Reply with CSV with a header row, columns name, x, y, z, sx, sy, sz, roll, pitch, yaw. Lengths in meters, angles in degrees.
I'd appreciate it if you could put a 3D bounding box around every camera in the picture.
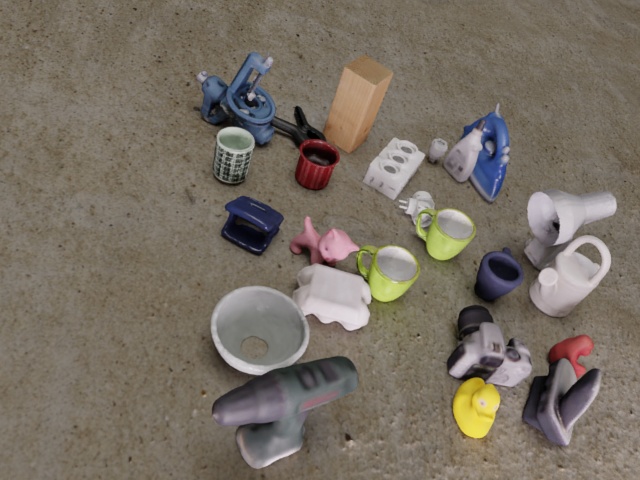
name,x,y,z,sx,sy,sz,roll,pitch,yaw
camera,0.320,0.192,1.087,0.143,0.101,0.137,12,47,-9

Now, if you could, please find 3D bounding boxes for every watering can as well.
name,x,y,z,sx,sy,sz,roll,pitch,yaw
watering can,0.529,0.074,1.201,0.100,0.194,0.173,42,50,19

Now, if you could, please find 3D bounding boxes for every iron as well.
name,x,y,z,sx,sy,sz,roll,pitch,yaw
iron,0.448,-0.231,1.477,0.119,0.141,0.258,10,48,-11

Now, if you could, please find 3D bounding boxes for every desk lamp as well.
name,x,y,z,sx,sy,sz,roll,pitch,yaw
desk lamp,0.545,-0.026,1.282,0.204,0.213,0.117,-4,51,-22

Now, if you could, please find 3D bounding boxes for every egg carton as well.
name,x,y,z,sx,sy,sz,roll,pitch,yaw
egg carton,0.023,0.107,1.077,0.150,0.069,0.107,16,47,-6

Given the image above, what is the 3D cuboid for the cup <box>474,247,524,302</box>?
name,x,y,z,sx,sy,sz,roll,pitch,yaw
cup,0.369,0.076,1.211,0.091,0.095,0.118,26,47,4

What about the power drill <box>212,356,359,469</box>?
name,x,y,z,sx,sy,sz,roll,pitch,yaw
power drill,-0.058,0.249,0.828,0.230,0.208,0.075,-16,57,-30

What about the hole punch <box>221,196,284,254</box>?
name,x,y,z,sx,sy,sz,roll,pitch,yaw
hole punch,-0.133,-0.046,1.142,0.108,0.091,0.101,27,47,5

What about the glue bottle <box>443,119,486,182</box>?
name,x,y,z,sx,sy,sz,roll,pitch,yaw
glue bottle,0.370,-0.229,1.426,0.037,0.173,0.078,-18,58,-31

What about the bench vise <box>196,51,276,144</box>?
name,x,y,z,sx,sy,sz,roll,pitch,yaw
bench vise,-0.187,-0.337,1.290,0.207,0.219,0.121,17,47,-5

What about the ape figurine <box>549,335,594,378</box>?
name,x,y,z,sx,sy,sz,roll,pitch,yaw
ape figurine,0.505,0.221,1.133,0.076,0.092,0.078,28,47,6

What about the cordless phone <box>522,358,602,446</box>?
name,x,y,z,sx,sy,sz,roll,pitch,yaw
cordless phone,0.451,0.263,1.013,0.094,0.185,0.148,28,47,6

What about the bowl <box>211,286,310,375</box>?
name,x,y,z,sx,sy,sz,roll,pitch,yaw
bowl,-0.107,0.165,0.977,0.167,0.074,0.167,10,48,-11

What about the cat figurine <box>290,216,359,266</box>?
name,x,y,z,sx,sy,sz,roll,pitch,yaw
cat figurine,0.010,0.004,1.131,0.127,0.117,0.067,41,50,18

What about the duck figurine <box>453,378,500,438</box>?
name,x,y,z,sx,sy,sz,roll,pitch,yaw
duck figurine,0.283,0.283,1.004,0.077,0.086,0.104,17,47,-4
